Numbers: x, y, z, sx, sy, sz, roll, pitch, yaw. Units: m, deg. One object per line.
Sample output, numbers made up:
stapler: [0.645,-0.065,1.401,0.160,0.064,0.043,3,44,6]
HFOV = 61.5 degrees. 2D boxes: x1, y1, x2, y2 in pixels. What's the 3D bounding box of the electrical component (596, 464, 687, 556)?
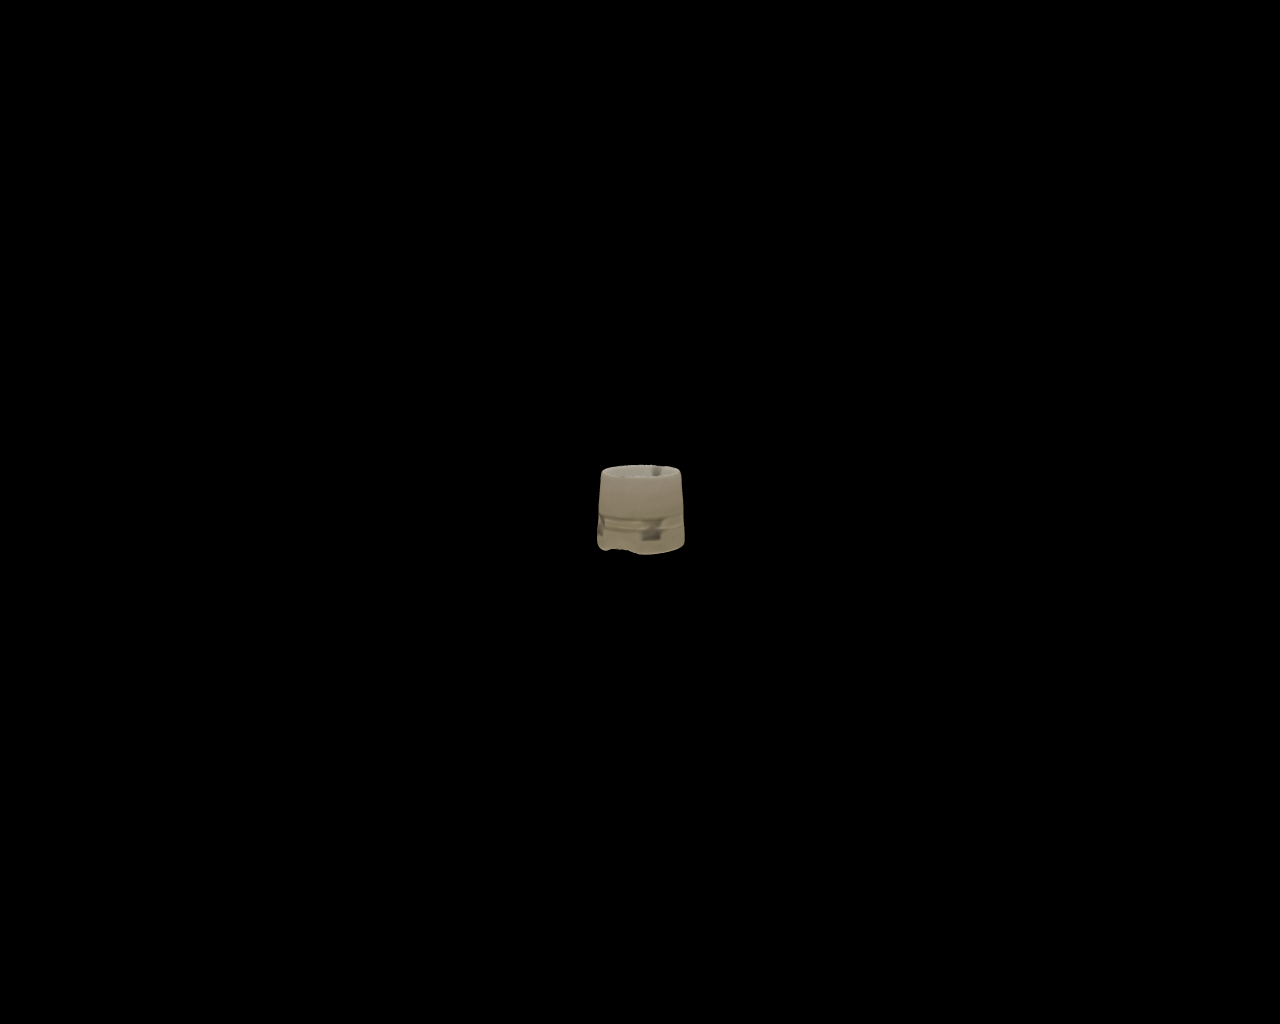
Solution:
electrical component: [0.001,-0.003,0.650,0.055,0.047,0.055,0,11,0]
